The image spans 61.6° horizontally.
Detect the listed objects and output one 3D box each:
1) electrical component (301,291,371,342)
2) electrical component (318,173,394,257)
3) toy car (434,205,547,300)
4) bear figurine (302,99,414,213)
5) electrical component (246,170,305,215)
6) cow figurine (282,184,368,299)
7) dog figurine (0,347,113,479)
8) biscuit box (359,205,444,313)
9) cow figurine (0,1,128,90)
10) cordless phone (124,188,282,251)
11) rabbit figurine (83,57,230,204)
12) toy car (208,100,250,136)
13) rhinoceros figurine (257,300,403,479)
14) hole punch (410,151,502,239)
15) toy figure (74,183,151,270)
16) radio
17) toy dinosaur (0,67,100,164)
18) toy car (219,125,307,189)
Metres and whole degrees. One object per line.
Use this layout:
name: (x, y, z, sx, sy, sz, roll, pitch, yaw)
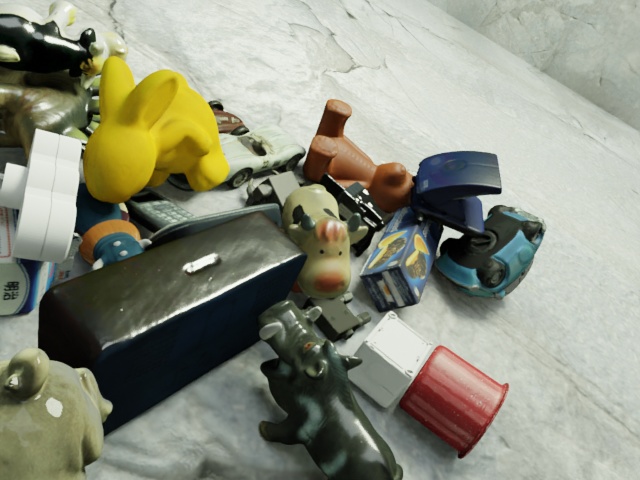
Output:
electrical component: (0.015, 0.090, 0.633, 0.094, 0.021, 0.063, -15, 54, -44)
electrical component: (0.038, -0.044, 0.760, 0.119, 0.075, 0.048, 44, 37, 5)
toy car: (0.258, 0.029, 0.794, 0.162, 0.102, 0.109, -39, 37, -10)
bear figurine: (0.075, -0.110, 0.834, 0.196, 0.132, 0.120, 23, 60, -1)
electrical component: (-0.056, -0.065, 0.761, 0.102, 0.045, 0.078, -35, 97, -48)
cow figurine: (-0.001, -0.002, 0.621, 0.085, 0.127, 0.195, 1, 32, -9)
dog figurine: (-0.166, 0.178, 0.290, 0.121, 0.172, 0.191, -6, 40, -24)
biscuit box: (0.120, 0.014, 0.743, 0.062, 0.059, 0.203, 61, 32, -17)
cow figurine: (-0.294, -0.212, 0.581, 0.167, 0.068, 0.098, 8, 41, -28)
cordless phone: (-0.151, -0.025, 0.629, 0.184, 0.088, 0.146, 30, 31, 36)
rabbit figurine: (-0.181, -0.106, 0.573, 0.122, 0.162, 0.173, 19, 36, 14)
toy car: (-0.189, -0.169, 0.792, 0.202, 0.053, 0.089, -19, 53, -44)
rhinoceros figurine: (-0.003, 0.145, 0.482, 0.073, 0.112, 0.190, -12, 60, -39)
hole punch: (0.192, -0.078, 0.759, 0.116, 0.092, 0.142, 19, 40, -1)
toy figure: (-0.218, -0.006, 0.550, 0.155, 0.064, 0.057, 42, -5, 37)
radio: (-0.122, 0.068, 0.476, 0.073, 0.131, 0.229, 42, 38, 21)
toy dinosaur: (-0.349, -0.186, 0.670, 0.198, 0.105, 0.472, 4, 37, -38)
toy car: (-0.098, -0.129, 0.797, 0.074, 0.056, 0.202, 42, 38, 18)
